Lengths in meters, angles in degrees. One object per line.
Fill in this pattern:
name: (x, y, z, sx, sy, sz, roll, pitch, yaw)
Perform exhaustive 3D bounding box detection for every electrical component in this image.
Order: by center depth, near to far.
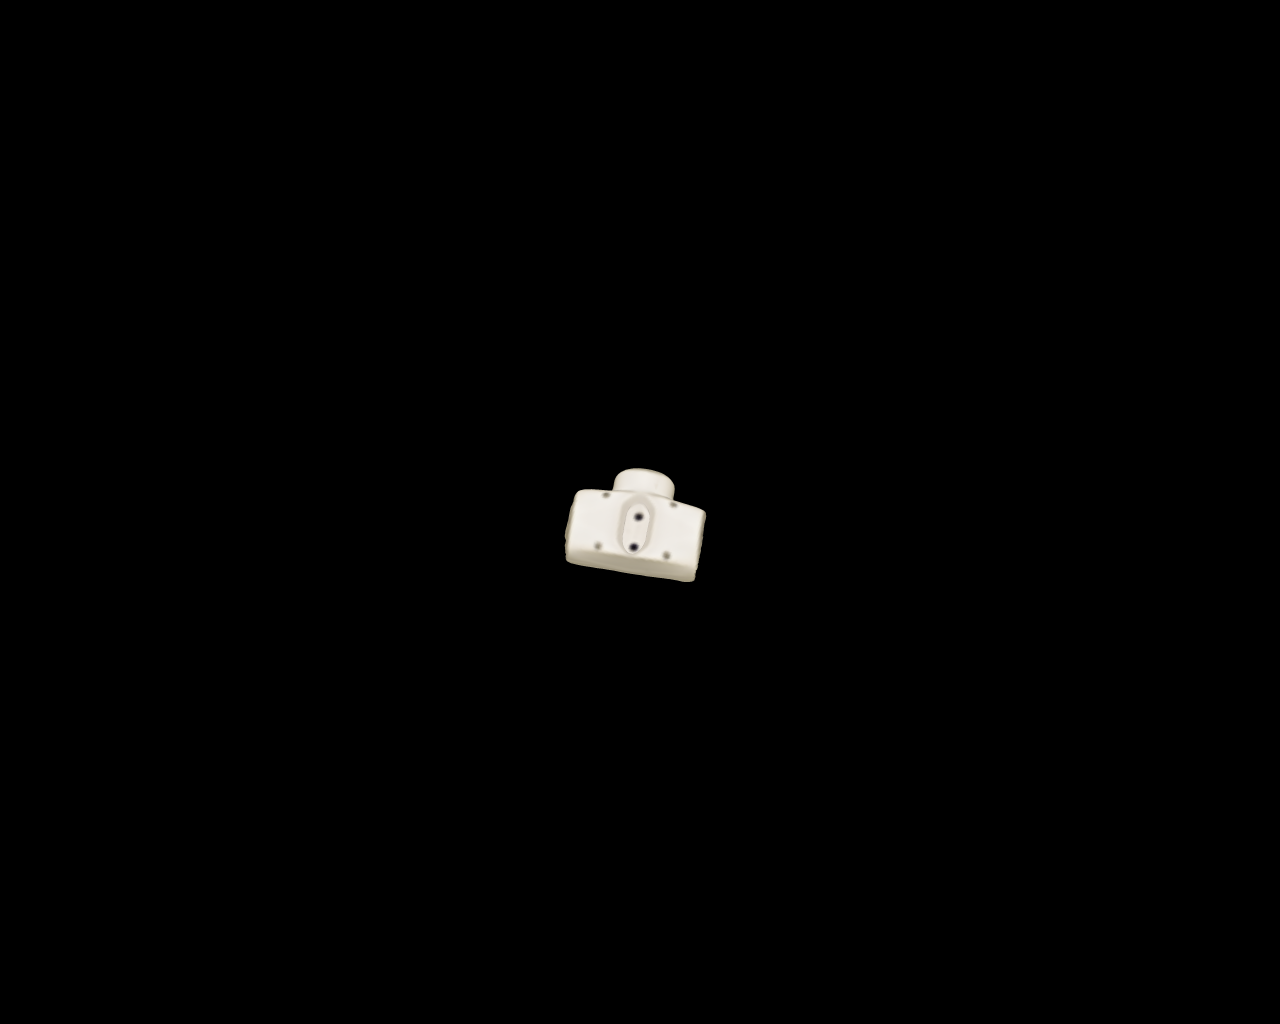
electrical component: (0.001, -0.003, 0.650, 0.077, 0.079, 0.043, 10, -20, 3)
